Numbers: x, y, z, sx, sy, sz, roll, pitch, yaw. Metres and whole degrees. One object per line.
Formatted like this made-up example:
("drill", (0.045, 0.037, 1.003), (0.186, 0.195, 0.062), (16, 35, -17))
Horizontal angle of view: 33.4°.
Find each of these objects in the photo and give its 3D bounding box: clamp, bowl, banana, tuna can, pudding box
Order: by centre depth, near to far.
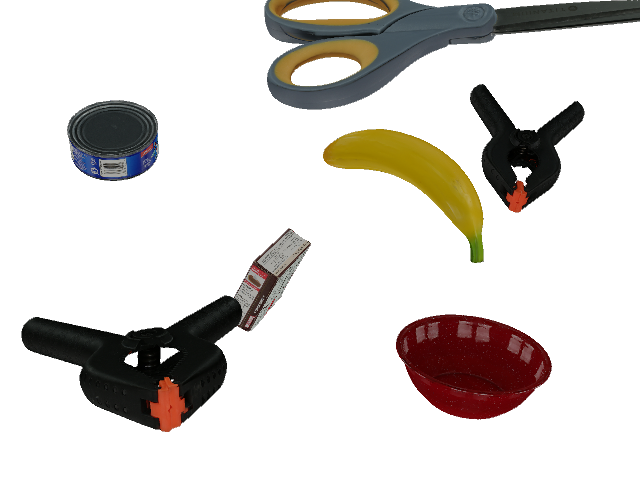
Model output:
("clamp", (-0.109, 0.077, 0.731), (0.164, 0.036, 0.210), (-9, 14, -21))
("banana", (0.074, -0.057, 0.924), (0.037, 0.070, 0.198), (2, 28, -47))
("tuna can", (-0.199, -0.096, 1.028), (0.086, 0.034, 0.086), (2, 44, -2))
("clamp", (0.198, -0.101, 1.095), (0.120, 0.039, 0.171), (13, 45, 15))
("bowl", (0.156, 0.139, 1.115), (0.162, 0.055, 0.162), (4, 25, -2))
("pudding box", (-0.062, 0.046, 1.262), (0.039, 0.090, 0.113), (32, 28, 5))

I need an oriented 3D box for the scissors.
("scissors", (0.061, -0.091, 0.504), (0.202, 0.096, 0.016), (9, -38, 20))
